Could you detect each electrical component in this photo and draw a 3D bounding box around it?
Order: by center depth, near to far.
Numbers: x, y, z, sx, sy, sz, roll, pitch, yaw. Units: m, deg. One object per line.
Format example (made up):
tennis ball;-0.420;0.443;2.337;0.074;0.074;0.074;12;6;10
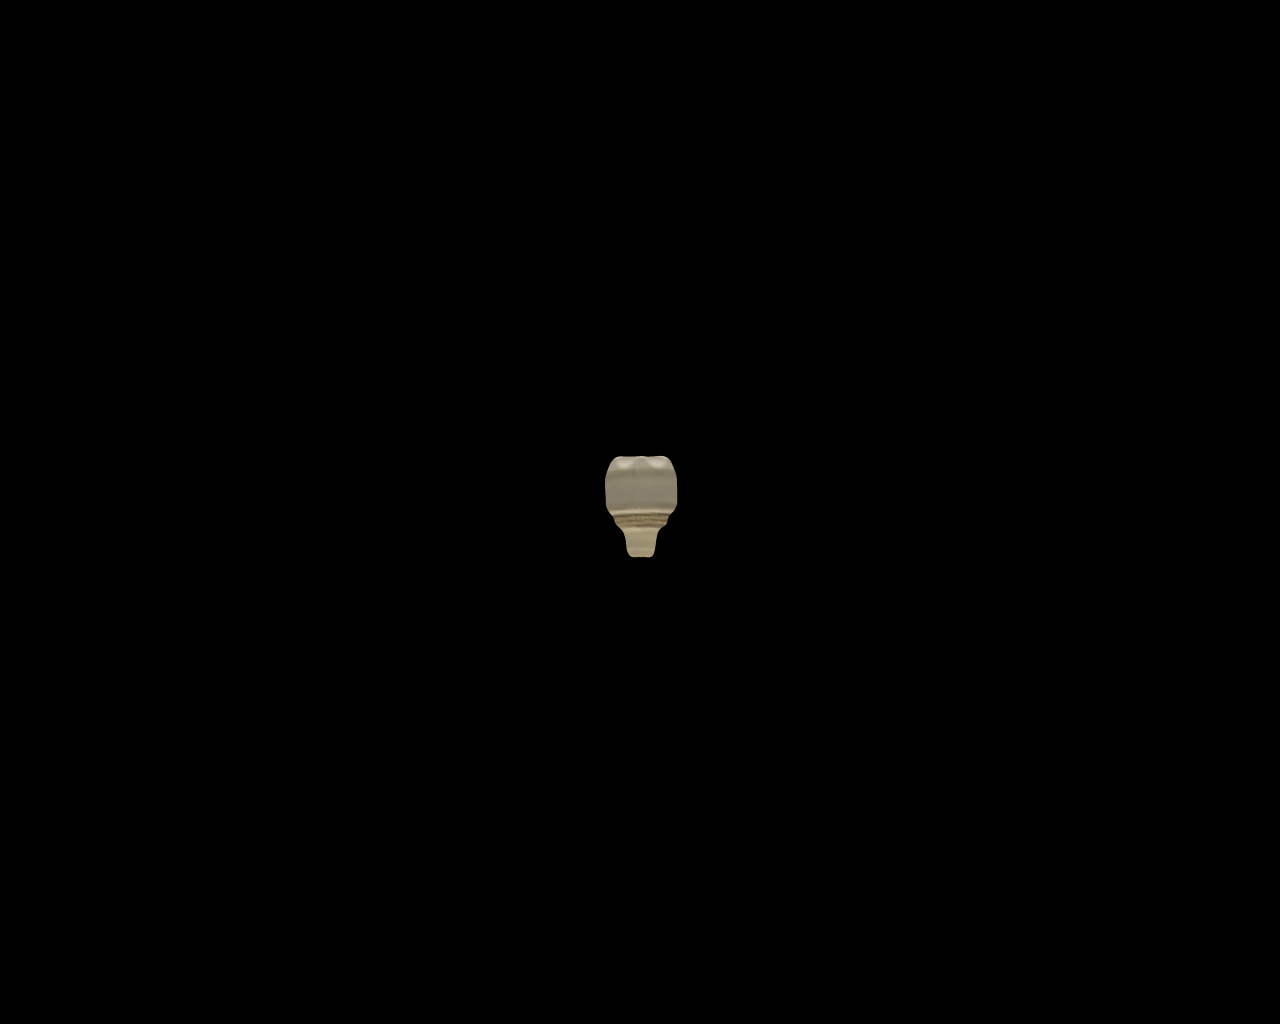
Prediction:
electrical component;0.001;-0.003;0.650;0.043;0.062;0.043;0;-4;0
